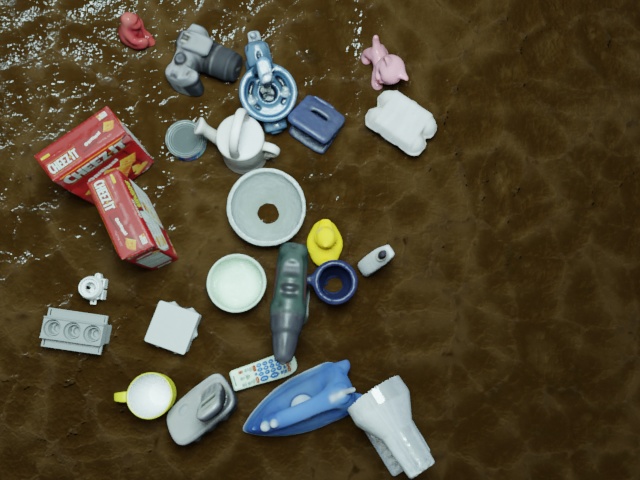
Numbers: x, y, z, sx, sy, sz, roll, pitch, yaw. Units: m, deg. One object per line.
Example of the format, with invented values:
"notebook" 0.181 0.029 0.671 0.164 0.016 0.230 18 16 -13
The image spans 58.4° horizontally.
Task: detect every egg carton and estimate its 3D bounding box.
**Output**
"egg carton" 0.180 -0.260 1.267 0.150 0.069 0.107 34 82 3

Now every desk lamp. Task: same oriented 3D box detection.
"desk lamp" 0.144 0.364 1.105 0.118 0.213 0.203 -32 84 -6

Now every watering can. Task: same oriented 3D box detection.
"watering can" -0.172 -0.207 1.185 0.173 0.194 0.101 -6 82 -3

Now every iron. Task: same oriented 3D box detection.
"iron" -0.040 0.337 1.139 0.258 0.141 0.118 -24 83 -5

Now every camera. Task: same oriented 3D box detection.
"camera" -0.249 -0.389 1.255 0.137 0.101 0.143 21 82 1

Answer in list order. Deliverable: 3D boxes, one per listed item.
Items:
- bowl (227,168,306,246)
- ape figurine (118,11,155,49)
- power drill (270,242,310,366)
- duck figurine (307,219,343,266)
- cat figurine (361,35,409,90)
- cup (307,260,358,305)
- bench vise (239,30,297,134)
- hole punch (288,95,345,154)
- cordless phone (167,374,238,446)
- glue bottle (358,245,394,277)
"bowl" -0.113 -0.065 1.227 0.167 0.074 0.167 0 82 -2
"ape figurine" -0.413 -0.469 1.266 0.076 0.092 0.078 -1 82 -2
"power drill" -0.059 0.125 1.134 0.075 0.208 0.230 4 82 -1
"duck figurine" 0.011 0.004 1.216 0.077 0.086 0.104 1 82 -2
"cat figurine" 0.143 -0.390 1.260 0.067 0.117 0.128 -23 83 -5
"cup" 0.016 0.090 1.199 0.117 0.095 0.092 4 82 -1
"bench vise" -0.128 -0.344 1.193 0.121 0.219 0.207 -32 84 -6
"hole punch" -0.009 -0.261 1.250 0.108 0.091 0.101 33 82 3
"cordless phone" -0.236 0.337 1.110 0.147 0.185 0.094 -41 85 -7
"glue bottle" 0.120 0.037 1.171 0.078 0.173 0.037 -34 84 -6
